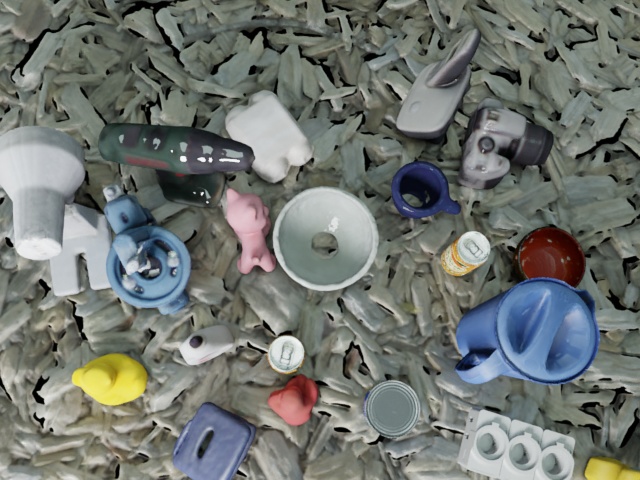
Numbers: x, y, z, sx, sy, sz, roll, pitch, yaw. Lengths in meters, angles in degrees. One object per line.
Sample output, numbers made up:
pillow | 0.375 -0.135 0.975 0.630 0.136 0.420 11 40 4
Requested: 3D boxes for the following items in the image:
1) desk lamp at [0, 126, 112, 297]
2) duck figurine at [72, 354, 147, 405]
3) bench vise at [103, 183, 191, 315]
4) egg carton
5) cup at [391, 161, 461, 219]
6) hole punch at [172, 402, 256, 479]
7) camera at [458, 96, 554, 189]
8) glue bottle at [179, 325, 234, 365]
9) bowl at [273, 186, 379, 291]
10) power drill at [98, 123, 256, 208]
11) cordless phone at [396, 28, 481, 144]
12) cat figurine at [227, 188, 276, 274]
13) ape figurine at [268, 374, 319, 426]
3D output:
desk lamp | -0.384 -0.036 0.841 0.118 0.213 0.203 -12 78 -5
duck figurine | -0.317 0.209 0.856 0.104 0.086 0.077 7 77 -1
bench vise | -0.278 0.011 0.833 0.207 0.220 0.121 43 79 7
egg carton | -0.086 -0.173 0.959 0.107 0.069 0.150 -36 82 -9
cup | 0.168 -0.066 0.935 0.117 0.095 0.092 27 78 4
hole punch | -0.159 0.303 0.841 0.101 0.091 0.109 26 78 3
camera | 0.315 -0.158 0.959 0.137 0.101 0.143 15 77 1
glue bottle | -0.170 0.152 0.831 0.078 0.173 0.037 -30 80 -8
bowl | 0.008 0.003 0.922 0.167 0.075 0.167 1 78 -2
power drill | -0.204 -0.115 0.870 0.229 0.208 0.076 10 77 0
cordless phone | 0.198 -0.251 0.930 0.094 0.185 0.148 23 78 3
cat figurine | -0.109 -0.017 0.899 0.067 0.118 0.128 -10 78 -5
ape figurine | -0.040 0.241 0.859 0.078 0.092 0.076 -1 78 -3
